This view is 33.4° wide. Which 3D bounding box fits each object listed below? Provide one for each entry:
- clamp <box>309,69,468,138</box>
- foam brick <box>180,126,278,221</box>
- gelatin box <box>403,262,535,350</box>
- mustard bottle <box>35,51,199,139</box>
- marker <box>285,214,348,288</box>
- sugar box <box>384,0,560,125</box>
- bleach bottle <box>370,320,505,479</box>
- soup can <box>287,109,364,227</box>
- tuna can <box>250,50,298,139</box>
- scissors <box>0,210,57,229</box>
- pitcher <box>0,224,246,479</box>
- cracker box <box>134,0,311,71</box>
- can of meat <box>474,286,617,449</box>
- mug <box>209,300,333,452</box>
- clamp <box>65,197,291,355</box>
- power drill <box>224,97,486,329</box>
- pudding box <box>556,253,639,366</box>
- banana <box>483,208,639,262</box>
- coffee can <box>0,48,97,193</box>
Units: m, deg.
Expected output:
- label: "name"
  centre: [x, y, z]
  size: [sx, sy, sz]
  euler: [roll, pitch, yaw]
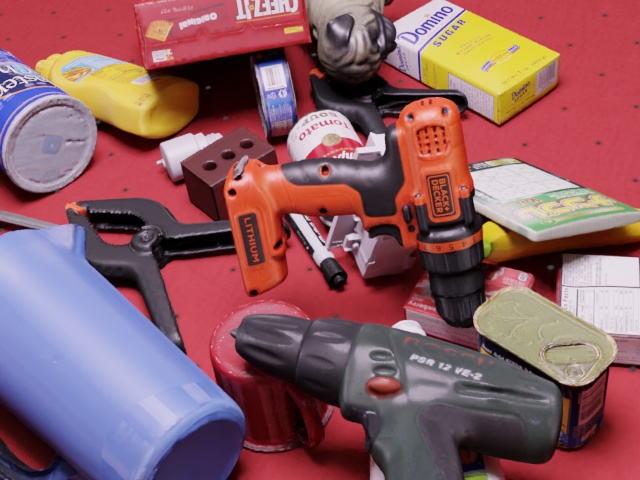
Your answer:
- label: "clamp"
  centre: [0.049, -0.131, 1.073]
  size: [0.172, 0.039, 0.120]
  euler: [18, 41, 32]
- label: "foam brick"
  centre: [-0.083, -0.062, 1.014]
  size: [0.078, 0.051, 0.053]
  euler: [-34, 49, -25]
- label: "gelatin box"
  centre: [0.123, 0.051, 0.880]
  size: [0.089, 0.030, 0.073]
  euler: [15, 49, 24]
- label: "mustard bottle"
  centre: [-0.229, -0.161, 1.132]
  size: [0.192, 0.058, 0.096]
  euler: [20, 35, 28]
- label: "marker"
  centre: [-0.006, 0.001, 0.959]
  size: [0.020, 0.020, 0.121]
  euler: [-21, 45, -13]
- label: "sugar box"
  centre: [0.154, -0.192, 1.117]
  size: [0.093, 0.048, 0.176]
  euler: [-34, 50, -24]
- label: "bleach bottle"
  centre: [0.074, 0.156, 0.756]
  size: [0.102, 0.068, 0.251]
  euler: [-8, 41, -2]
- label: "soup can"
  centre: [0.014, -0.067, 0.993]
  size: [0.068, 0.068, 0.102]
  euler: [-16, 43, -8]
- label: "tuna can"
  centre: [-0.046, -0.147, 1.072]
  size: [0.033, 0.086, 0.086]
  euler: [-12, 44, -5]
- label: "scissors"
  centre: [-0.327, -0.035, 1.045]
  size: [0.201, 0.016, 0.096]
  euler: [8, 22, -5]
- label: "pitcher"
  centre: [-0.178, 0.112, 0.806]
  size: [0.144, 0.149, 0.243]
  euler: [-26, 48, -39]
- label: "cracker box"
  centre: [-0.108, -0.226, 1.105]
  size: [0.164, 0.072, 0.214]
  euler: [-11, 13, -7]
- label: "can of meat"
  centre: [0.163, 0.096, 0.787]
  size: [0.102, 0.084, 0.057]
  euler: [31, 55, 34]
- label: "mug"
  centre: [-0.033, 0.107, 0.808]
  size: [0.093, 0.081, 0.117]
  euler: [-25, 46, -17]
- label: "clamp"
  centre: [-0.152, 0.017, 0.954]
  size: [0.210, 0.036, 0.164]
  euler: [16, 50, 23]
- label: "power drill"
  centre: [0.030, -0.007, 0.818]
  size: [0.188, 0.184, 0.057]
  euler: [-9, 18, 7]
- label: "pudding box"
  centre: [0.245, 0.056, 0.851]
  size: [0.113, 0.039, 0.090]
  euler: [2, 45, 14]
- label: "banana"
  centre: [0.199, -0.003, 0.903]
  size: [0.197, 0.037, 0.070]
  euler: [-9, 22, -24]
- label: "coffee can"
  centre: [-0.306, -0.123, 1.074]
  size: [0.102, 0.103, 0.140]
  euler: [-36, 50, -26]
